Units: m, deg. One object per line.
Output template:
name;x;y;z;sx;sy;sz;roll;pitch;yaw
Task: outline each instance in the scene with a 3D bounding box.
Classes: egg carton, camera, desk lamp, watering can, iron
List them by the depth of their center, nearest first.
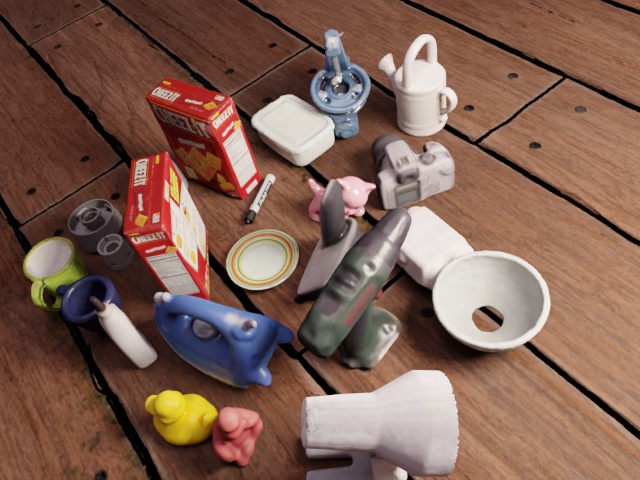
desk lamp;0.064;0.245;0.701;0.203;0.214;0.118;-8;52;6
iron;-0.179;0.130;0.889;0.257;0.142;0.119;14;58;22
egg carton;0.172;0.013;0.947;0.107;0.069;0.150;-35;54;-15
camera;0.158;-0.147;1.052;0.143;0.101;0.136;-19;51;-2
watering can;0.186;-0.306;1.108;0.172;0.194;0.101;12;57;21

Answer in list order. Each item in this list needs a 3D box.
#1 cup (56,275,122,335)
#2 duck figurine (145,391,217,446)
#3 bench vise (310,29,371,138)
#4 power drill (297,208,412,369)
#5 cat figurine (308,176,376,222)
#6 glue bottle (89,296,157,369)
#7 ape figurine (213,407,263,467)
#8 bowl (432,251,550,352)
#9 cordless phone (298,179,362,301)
cup;-0.386;0.117;0.974;0.117;0.095;0.092;13;57;22
duck figurine;-0.206;0.252;0.837;0.104;0.086;0.077;7;55;17
bench vise;0.024;-0.342;1.155;0.121;0.220;0.207;-22;52;-5
power drill;0.063;0.089;0.824;0.075;0.209;0.230;28;63;29
cat figurine;0.035;-0.078;1.016;0.127;0.118;0.067;18;59;24
glue bottle;-0.314;0.135;0.894;0.037;0.173;0.078;-36;54;-15
ape figurine;-0.121;0.265;0.804;0.078;0.092;0.076;-31;53;-11
bowl;0.253;0.102;0.858;0.167;0.075;0.167;-6;52;8
cordless phone;0.008;0.003;0.916;0.094;0.185;0.148;9;56;19
